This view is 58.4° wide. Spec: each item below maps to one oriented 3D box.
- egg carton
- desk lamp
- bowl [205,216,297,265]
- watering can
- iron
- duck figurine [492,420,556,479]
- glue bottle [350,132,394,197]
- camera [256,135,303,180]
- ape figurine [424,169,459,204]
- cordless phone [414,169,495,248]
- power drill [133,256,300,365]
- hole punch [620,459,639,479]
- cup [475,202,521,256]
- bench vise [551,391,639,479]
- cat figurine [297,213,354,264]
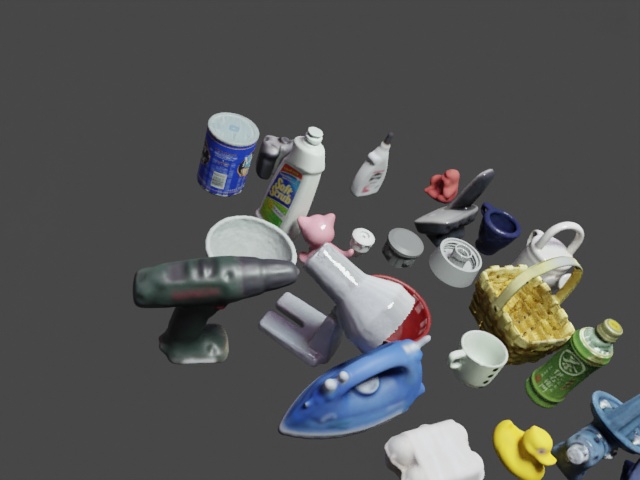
[{"bbox_3d":[0.175,0.339,0.879,0.151,0.069,0.107,-5,50,-29],"label":"egg carton"},{"bbox_3d":[0.025,0.114,0.929,0.203,0.213,0.118,32,42,8],"label":"desk lamp"},{"bbox_3d":[-0.130,0.038,1.037,0.168,0.074,0.167,13,43,-12],"label":"bowl"},{"bbox_3d":[0.498,0.041,1.238,0.101,0.194,0.172,-7,51,-30],"label":"watering can"},{"bbox_3d":[0.062,0.222,0.891,0.259,0.141,0.118,-14,54,-35],"label":"iron"},{"bbox_3d":[0.343,0.338,0.946,0.078,0.086,0.104,-15,55,-35],"label":"duck figurine"},{"bbox_3d":[0.128,-0.174,1.298,0.078,0.173,0.037,-20,57,-38],"label":"glue bottle"},{"bbox_3d":[-0.063,-0.160,1.250,0.143,0.101,0.136,12,43,-13],"label":"camera"},{"bbox_3d":[0.310,-0.137,1.407,0.076,0.092,0.078,13,43,-12],"label":"ape figurine"},{"bbox_3d":[0.306,-0.083,1.280,0.148,0.185,0.094,-27,62,-41],"label":"cordless phone"},{"bbox_3d":[-0.164,0.100,0.859,0.230,0.208,0.075,3,46,-23],"label":"power drill"},{"bbox_3d":[0.574,0.421,0.966,0.108,0.091,0.101,38,44,15],"label":"hole punch"},{"bbox_3d":[0.394,-0.020,1.326,0.092,0.095,0.117,-6,50,-30],"label":"cup"},{"bbox_3d":[0.497,0.314,0.942,0.121,0.219,0.208,40,44,16],"label":"bench vise"},{"bbox_3d":[0.010,0.004,1.105,0.127,0.117,0.067,38,44,14],"label":"cat figurine"}]
